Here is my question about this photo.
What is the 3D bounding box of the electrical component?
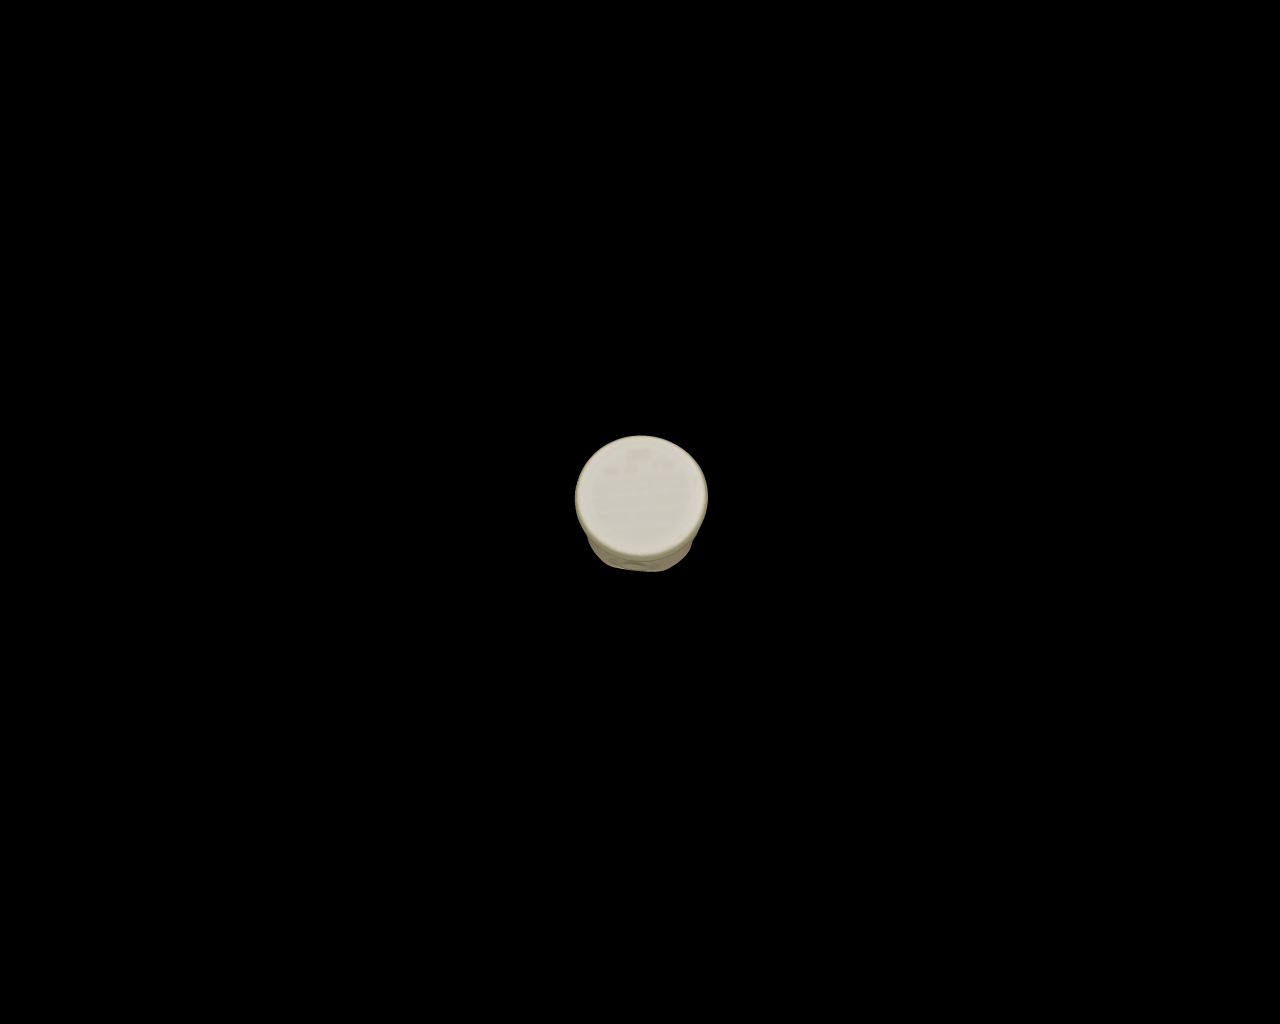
[{"bbox_3d":[0.001,-0.003,0.650,0.080,0.080,0.051,0,-20,0],"label":"electrical component"}]
